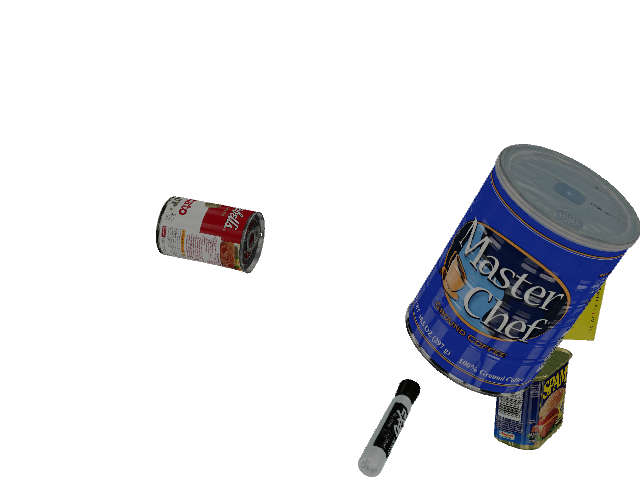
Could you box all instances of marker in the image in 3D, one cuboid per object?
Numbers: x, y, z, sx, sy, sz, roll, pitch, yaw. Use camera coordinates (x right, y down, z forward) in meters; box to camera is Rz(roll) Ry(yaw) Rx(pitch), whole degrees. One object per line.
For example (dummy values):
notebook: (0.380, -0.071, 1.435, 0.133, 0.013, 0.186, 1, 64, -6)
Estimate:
marker: (0.057, 0.147, 0.855, 0.020, 0.020, 0.121, 0, 24, 22)

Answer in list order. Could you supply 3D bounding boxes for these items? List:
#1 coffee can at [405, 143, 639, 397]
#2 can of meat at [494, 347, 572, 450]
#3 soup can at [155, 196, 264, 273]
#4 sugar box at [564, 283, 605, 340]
coffee can: (0.133, 0.021, 0.720, 0.102, 0.140, 0.103, 19, 33, -13)
can of meat: (0.224, 0.165, 1.133, 0.058, 0.084, 0.101, 11, 17, 31)
soup can: (-0.120, -0.007, 1.166, 0.102, 0.068, 0.068, 11, 3, 15)
sugar box: (0.259, 0.074, 1.326, 0.176, 0.093, 0.048, 1, 19, -11)
